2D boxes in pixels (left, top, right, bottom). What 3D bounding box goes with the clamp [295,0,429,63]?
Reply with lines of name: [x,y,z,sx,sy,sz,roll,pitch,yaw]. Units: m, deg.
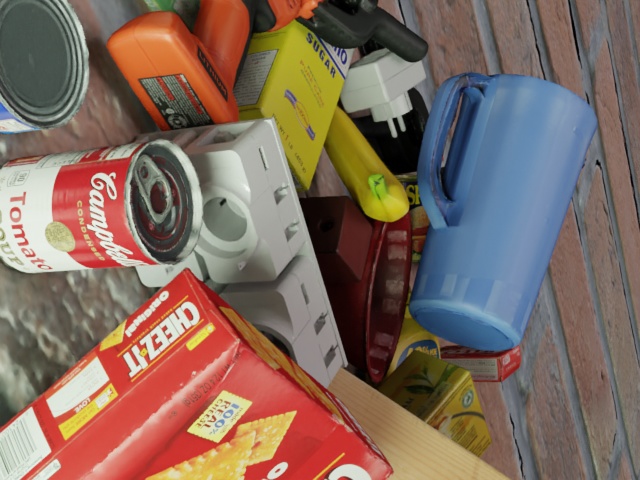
clamp: [0.027,-0.210,0.895,0.171,0.039,0.120,-7,72,-56]

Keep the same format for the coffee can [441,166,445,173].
coffee can: [0.161,-0.012,1.158,0.140,0.103,0.103,27,62,-59]

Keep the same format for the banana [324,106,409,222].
banana: [0.037,-0.061,0.886,0.198,0.037,0.069,-122,-166,-61]

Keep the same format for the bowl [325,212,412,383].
bowl: [0.037,0.041,0.933,0.162,0.055,0.162,8,90,-75]

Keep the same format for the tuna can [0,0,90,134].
tuna can: [-0.168,-0.103,0.594,0.086,0.034,0.086,14,74,-62]

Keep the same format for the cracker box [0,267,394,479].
cracker box: [-0.070,0.134,0.617,0.072,0.164,0.213,49,1,40]

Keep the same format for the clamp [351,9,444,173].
clamp: [0.071,-0.139,1.070,0.209,0.036,0.164,34,57,-53]

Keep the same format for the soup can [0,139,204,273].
soup can: [-0.125,-0.017,0.591,0.068,0.102,0.068,14,74,-62]

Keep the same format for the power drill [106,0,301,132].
power drill: [-0.078,-0.175,0.721,0.184,0.057,0.187,58,39,-43]

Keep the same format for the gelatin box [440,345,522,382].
gelatin box: [0.167,0.133,1.164,0.073,0.089,0.030,-12,97,-63]

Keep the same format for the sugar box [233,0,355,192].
sugar box: [-0.022,-0.132,0.875,0.093,0.048,0.176,59,39,-42]

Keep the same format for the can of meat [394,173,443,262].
can of meat: [0.083,-0.022,1.044,0.101,0.058,0.084,-6,94,-51]

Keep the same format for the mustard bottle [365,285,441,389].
mustard bottle: [0.082,0.138,1.029,0.096,0.058,0.191,2,84,-50]

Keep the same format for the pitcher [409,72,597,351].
pitcher: [0.159,-0.029,1.000,0.145,0.149,0.242,76,32,-67]

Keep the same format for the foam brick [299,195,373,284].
foam brick: [-0.006,0.001,0.854,0.051,0.078,0.053,53,42,-49]

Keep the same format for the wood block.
wood block: [0.043,0.183,0.788,0.206,0.090,0.090,34,43,-5]
